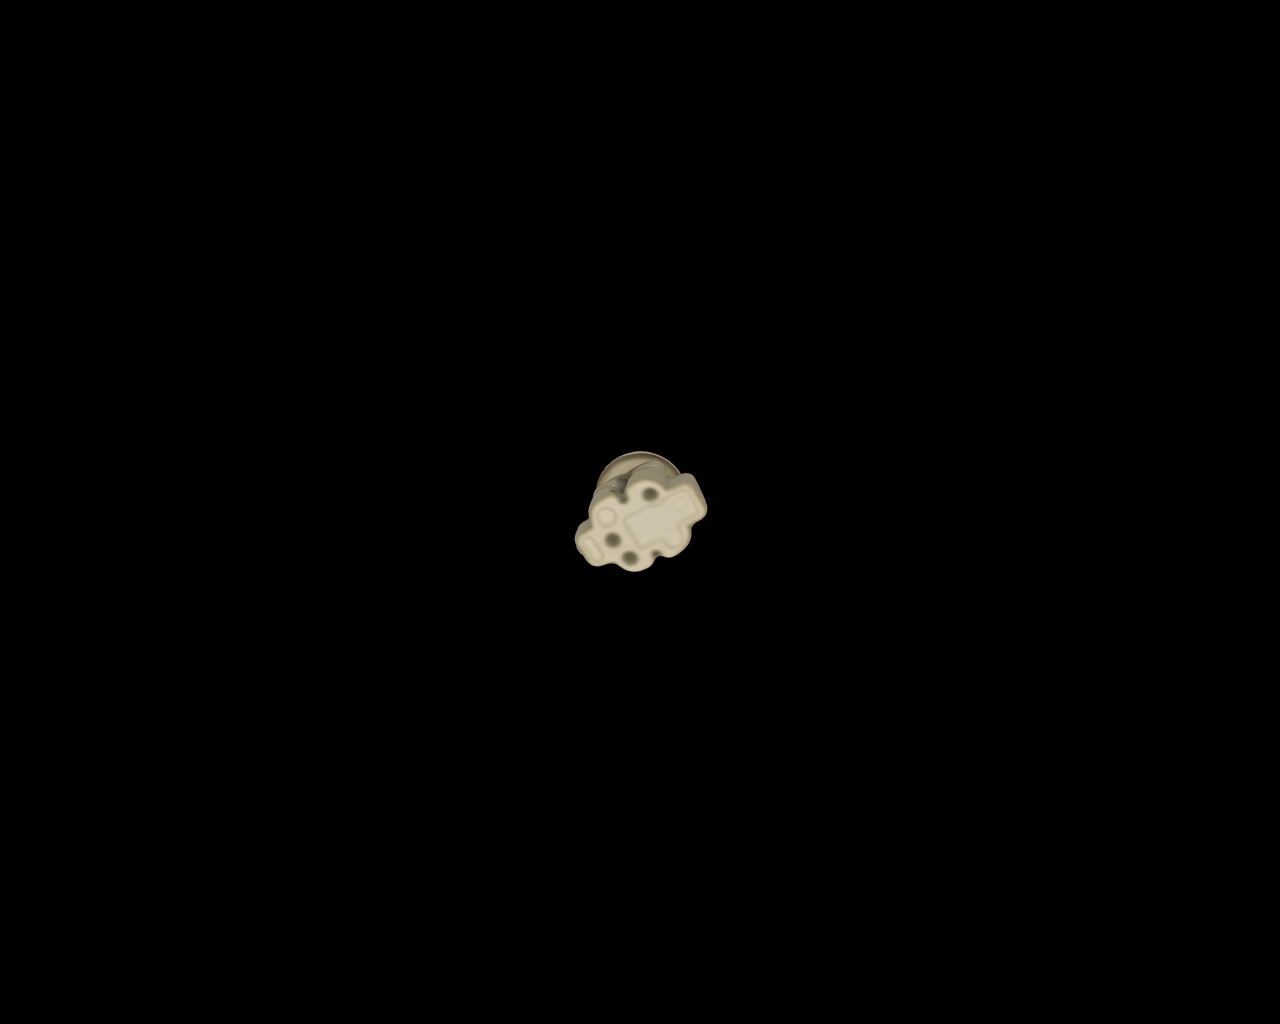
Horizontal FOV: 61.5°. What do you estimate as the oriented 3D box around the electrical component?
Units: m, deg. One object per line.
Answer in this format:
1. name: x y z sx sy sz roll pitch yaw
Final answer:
1. electrical component: 0.001 -0.003 0.650 0.078 0.058 0.057 -26 21 11
